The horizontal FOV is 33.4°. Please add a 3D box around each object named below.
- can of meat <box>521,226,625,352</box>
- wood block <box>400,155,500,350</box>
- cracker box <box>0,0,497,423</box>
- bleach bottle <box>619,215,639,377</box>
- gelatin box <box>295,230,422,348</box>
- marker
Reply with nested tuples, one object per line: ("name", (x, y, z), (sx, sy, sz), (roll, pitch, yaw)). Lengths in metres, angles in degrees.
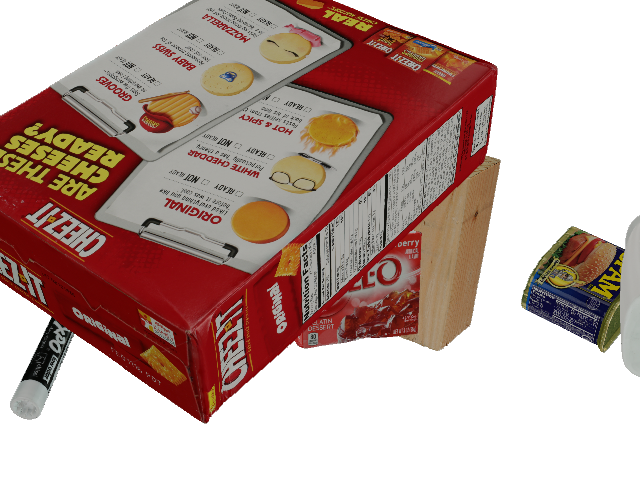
("can of meat", (0.242, 0.041, 0.962), (0.084, 0.057, 0.101), (27, 47, 27))
("wood block", (0.129, 0.005, 1.195), (0.090, 0.206, 0.090), (19, 26, 27))
("cracker box", (-0.043, -0.036, 0.510), (0.164, 0.072, 0.213), (29, 53, 28))
("bleach bottle", (0.269, 0.025, 0.766), (0.103, 0.068, 0.250), (7, 20, 15))
("gelatin box", (0.023, 0.030, 0.723), (0.089, 0.073, 0.030), (-5, 15, -21))
("marker", (-0.167, 0.063, 0.675), (0.020, 0.020, 0.121), (0, 37, 8))
